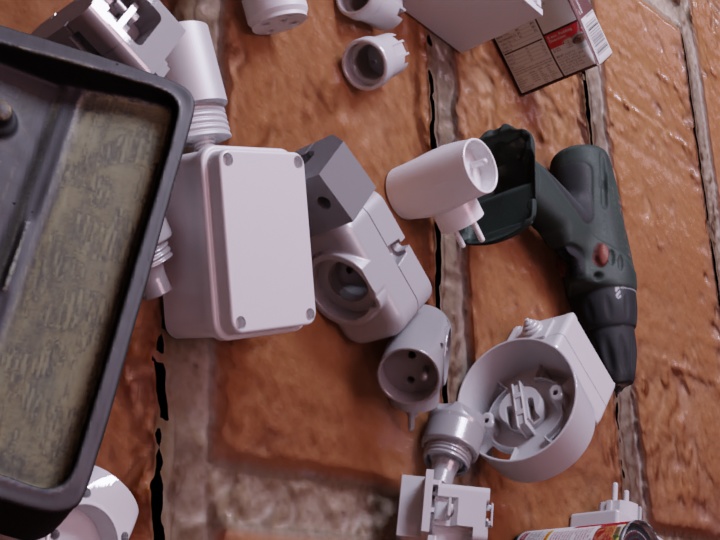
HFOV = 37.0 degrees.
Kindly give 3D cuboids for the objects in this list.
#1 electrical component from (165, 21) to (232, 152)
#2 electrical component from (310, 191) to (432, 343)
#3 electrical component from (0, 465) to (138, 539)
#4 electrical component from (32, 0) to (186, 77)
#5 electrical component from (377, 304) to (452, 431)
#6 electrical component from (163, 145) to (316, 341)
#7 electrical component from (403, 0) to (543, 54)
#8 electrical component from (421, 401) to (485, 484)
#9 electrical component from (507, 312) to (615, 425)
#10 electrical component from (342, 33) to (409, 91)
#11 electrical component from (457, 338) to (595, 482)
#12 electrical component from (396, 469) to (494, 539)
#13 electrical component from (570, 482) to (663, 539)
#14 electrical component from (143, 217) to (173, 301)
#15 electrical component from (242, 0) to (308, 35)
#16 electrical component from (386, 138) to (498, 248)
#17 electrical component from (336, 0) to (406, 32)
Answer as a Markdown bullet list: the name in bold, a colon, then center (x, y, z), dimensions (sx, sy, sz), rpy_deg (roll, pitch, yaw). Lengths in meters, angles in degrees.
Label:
- **electrical component**: center (-0.107, -0.110, 0.676), dimensions (0.043, 0.043, 0.081), rpy_deg (-10, 84, -50)
- **electrical component**: center (0.000, 0.000, 0.749), dimensions (0.095, 0.054, 0.059), rpy_deg (60, 41, -14)
- **electrical component**: center (-0.158, 0.124, 0.525), dimensions (0.079, 0.044, 0.077), rpy_deg (55, 42, -19)
- **electrical component**: center (-0.146, -0.118, 0.597), dimensions (0.055, 0.089, 0.050), rpy_deg (48, 45, -26)
- **electrical component**: center (0.040, 0.075, 0.767), dimensions (0.077, 0.044, 0.079), rpy_deg (-63, 156, -67)
- **electrical component**: center (-0.074, -0.016, 0.651), dimensions (0.078, 0.057, 0.113), rpy_deg (-4, 90, -50)
- **electrical component**: center (0.075, -0.258, 0.905), dimensions (0.150, 0.089, 0.061), rpy_deg (26, 57, -41)
- **electrical component**: center (0.065, 0.131, 0.783), dimensions (0.043, 0.043, 0.062), rpy_deg (45, 48, -29)
- **electrical component**: center (0.158, 0.084, 0.892), dimensions (0.096, 0.062, 0.061), rpy_deg (57, 42, -17)
- **electrical component**: center (0.014, -0.164, 0.840), dimensions (0.046, 0.040, 0.040), rpy_deg (-37, 104, -55)
- **electrical component**: center (0.127, 0.109, 0.822), dimensions (0.064, 0.099, 0.099), rpy_deg (51, 43, -32)
- **electrical component**: center (0.057, 0.169, 0.732), dimensions (0.081, 0.064, 0.042), rpy_deg (87, 8, -63)
- **electrical component**: center (0.223, 0.222, 0.927), dimensions (0.083, 0.047, 0.075), rpy_deg (36, 51, -35)
- **electrical component**: center (-0.128, -0.014, 0.615), dimensions (0.048, 0.048, 0.062), rpy_deg (-37, 111, -49)
- **electrical component**: center (-0.064, -0.200, 0.759), dimensions (0.045, 0.045, 0.055), rpy_deg (-11, 85, -50)
- **electrical component**: center (0.071, -0.054, 0.833), dimensions (0.044, 0.077, 0.079), rpy_deg (-42, 109, -48)
- **electrical component**: center (0.010, -0.213, 0.854), dimensions (0.046, 0.040, 0.040), rpy_deg (15, 65, -53)
